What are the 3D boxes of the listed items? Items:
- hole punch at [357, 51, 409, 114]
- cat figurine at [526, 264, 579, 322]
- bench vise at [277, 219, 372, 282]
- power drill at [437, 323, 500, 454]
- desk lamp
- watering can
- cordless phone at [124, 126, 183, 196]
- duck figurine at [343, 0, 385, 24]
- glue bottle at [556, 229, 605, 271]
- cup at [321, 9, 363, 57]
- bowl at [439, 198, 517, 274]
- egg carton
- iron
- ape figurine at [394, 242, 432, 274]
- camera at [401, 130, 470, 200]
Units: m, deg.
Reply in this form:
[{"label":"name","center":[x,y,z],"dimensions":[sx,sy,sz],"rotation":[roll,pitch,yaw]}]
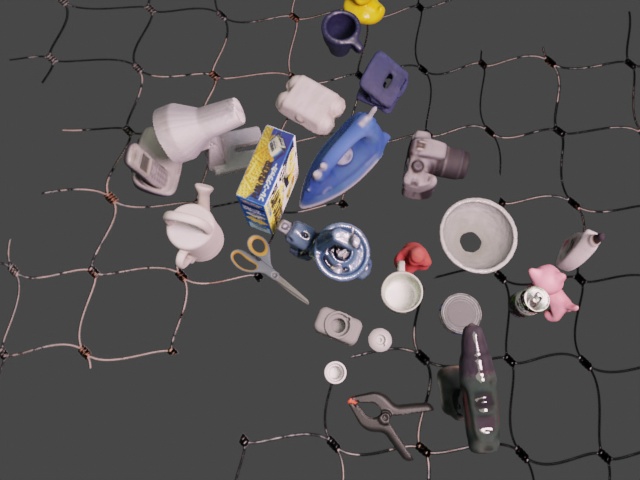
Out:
[{"label":"hole punch","center":[0.149,-0.365,1.322],"dimensions":[0.101,0.091,0.109],"rotation":[27,77,6]},{"label":"cat figurine","center":[0.485,0.102,1.192],"dimensions":[0.067,0.118,0.127],"rotation":[-37,79,-9]},{"label":"bench vise","center":[0.009,0.016,1.156],"dimensions":[0.207,0.220,0.121],"rotation":[7,76,1]},{"label":"power drill","center":[0.285,0.284,1.097],"dimensions":[0.075,0.208,0.229],"rotation":[-7,76,-2]},{"label":"desk lamp","center":[-0.228,-0.224,1.218],"dimensions":[0.203,0.213,0.118],"rotation":[-14,76,-4]},{"label":"watering can","center":[-0.263,-0.031,1.178],"dimensions":[0.101,0.194,0.173],"rotation":[-6,76,-2]},{"label":"cordless phone","center":[-0.359,-0.184,1.221],"dimensions":[0.094,0.185,0.147],"rotation":[4,76,1]},{"label":"duck figurine","center":[0.108,-0.575,1.377],"dimensions":[0.104,0.086,0.077],"rotation":[26,77,6]},{"label":"glue bottle","center":[0.546,0.012,1.188],"dimensions":[0.037,0.173,0.078],"rotation":[23,77,6]},{"label":"cup","center":[0.057,-0.467,1.344],"dimensions":[0.092,0.095,0.117],"rotation":[-41,79,-10]},{"label":"bowl","center":[0.334,-0.003,1.240],"dimensions":[0.167,0.075,0.167],"rotation":[0,76,-1]},{"label":"egg carton","center":[-0.023,-0.309,1.316],"dimensions":[0.150,0.069,0.107],"rotation":[30,77,7]},{"label":"iron","center":[0.043,-0.180,1.247],"dimensions":[0.118,0.141,0.258],"rotation":[40,79,9]},{"label":"ape figurine","center":[0.201,0.037,1.219],"dimensions":[0.077,0.092,0.076],"rotation":[19,76,4]},{"label":"camera","center":[0.257,-0.165,1.267],"dimensions":[0.136,0.101,0.143],"rotation":[11,76,2]}]
